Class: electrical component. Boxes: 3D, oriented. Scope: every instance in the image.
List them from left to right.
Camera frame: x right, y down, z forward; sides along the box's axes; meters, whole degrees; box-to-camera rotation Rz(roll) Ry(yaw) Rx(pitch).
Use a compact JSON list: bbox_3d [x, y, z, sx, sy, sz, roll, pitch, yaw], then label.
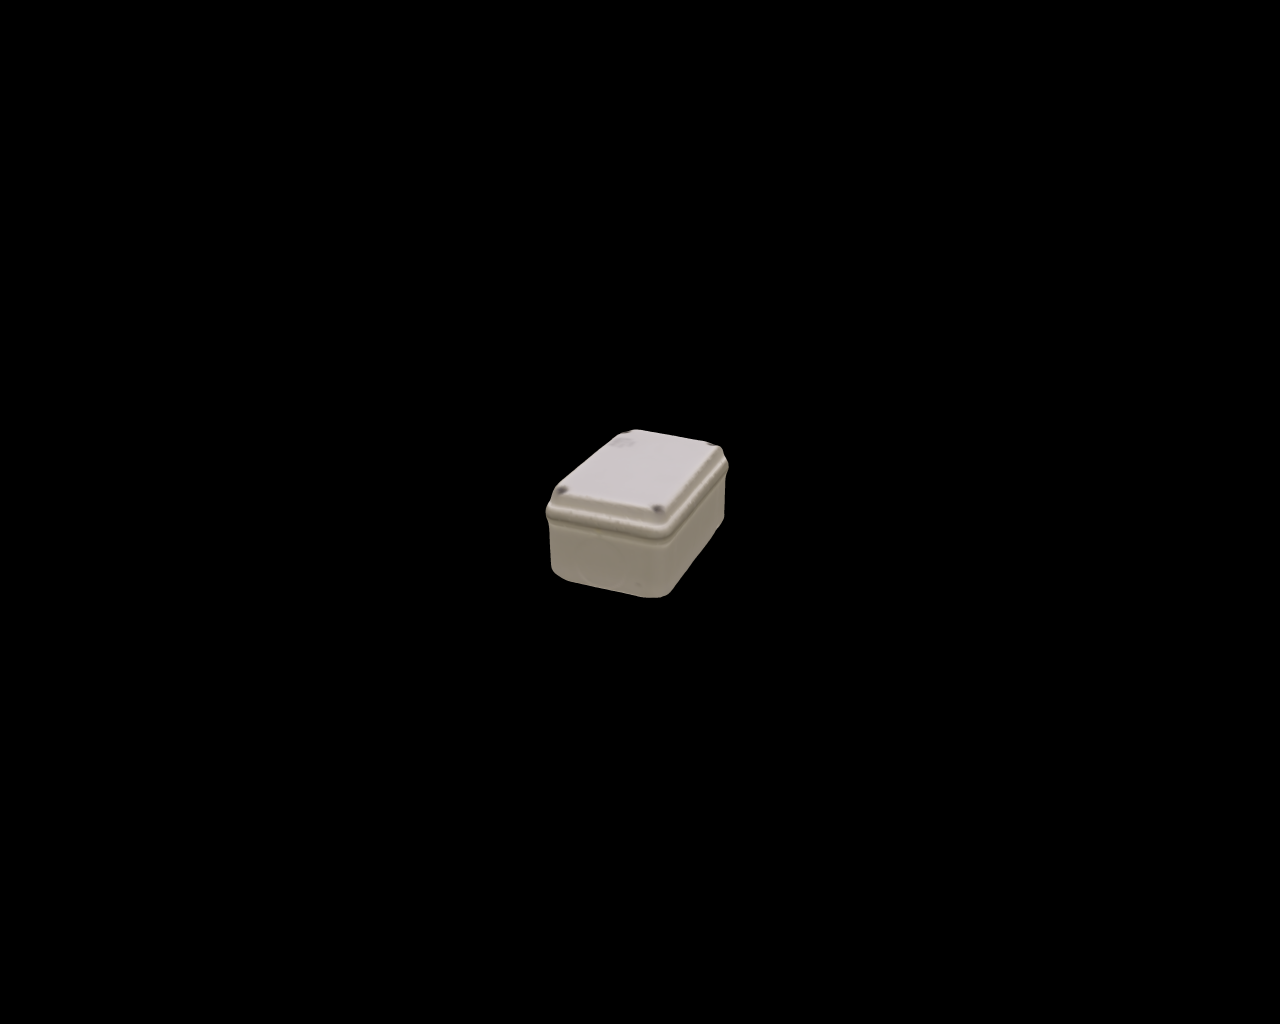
[{"bbox_3d":[0.001,-0.003,0.650,0.078,0.057,0.113,11,29,21],"label":"electrical component"}]
